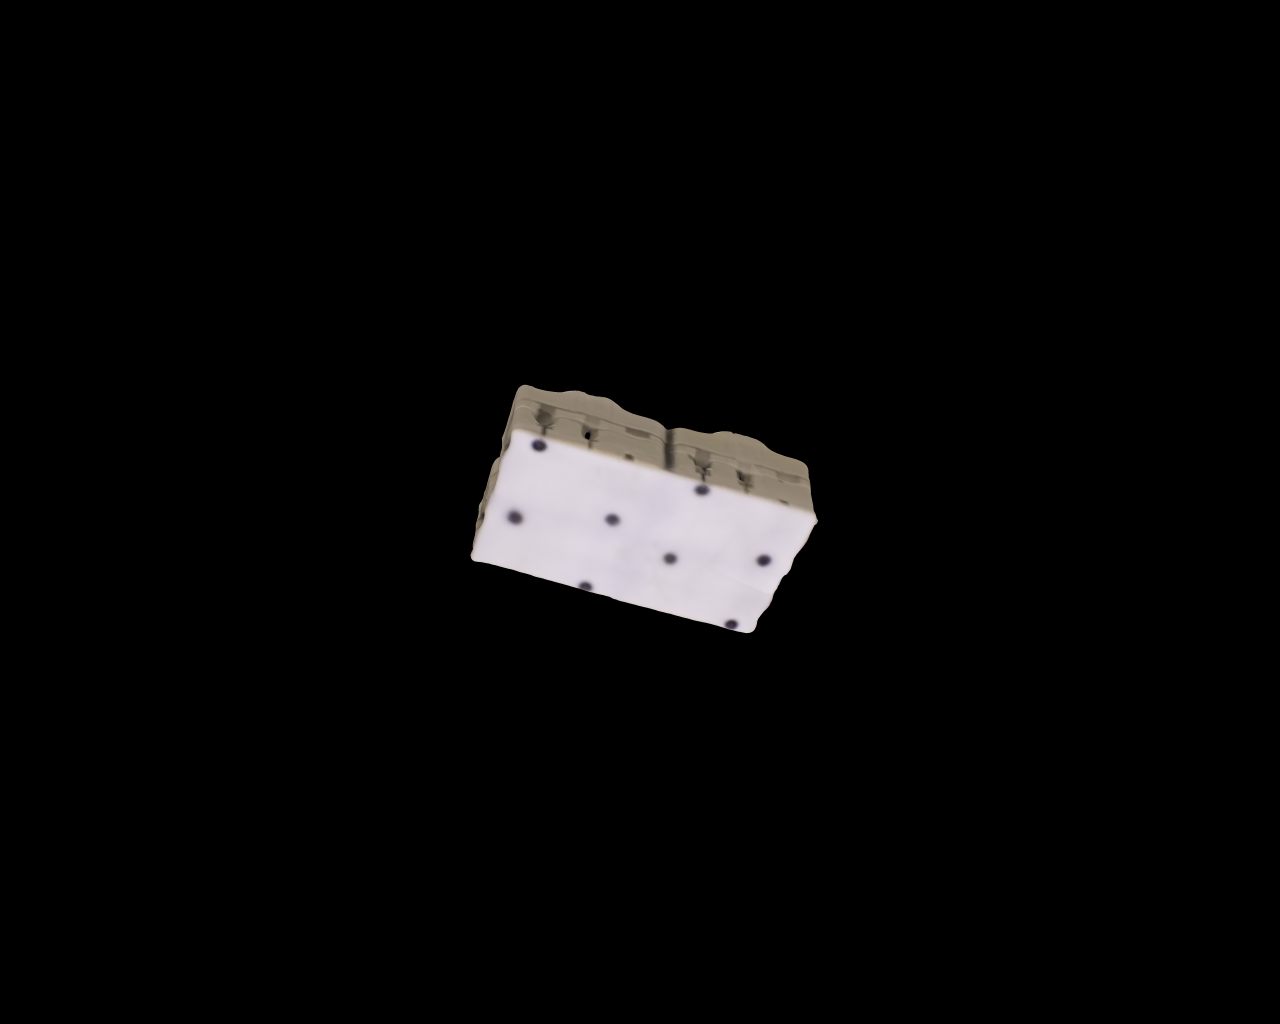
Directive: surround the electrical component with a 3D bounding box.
[{"bbox_3d":[0.001,-0.003,0.650,0.186,0.105,0.060,15,36,-11],"label":"electrical component"}]
